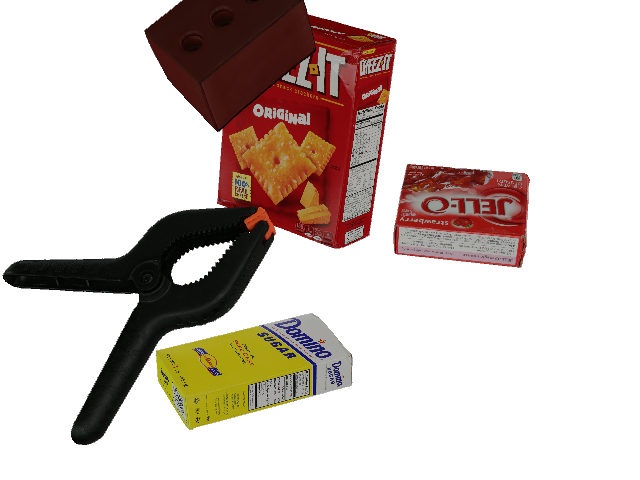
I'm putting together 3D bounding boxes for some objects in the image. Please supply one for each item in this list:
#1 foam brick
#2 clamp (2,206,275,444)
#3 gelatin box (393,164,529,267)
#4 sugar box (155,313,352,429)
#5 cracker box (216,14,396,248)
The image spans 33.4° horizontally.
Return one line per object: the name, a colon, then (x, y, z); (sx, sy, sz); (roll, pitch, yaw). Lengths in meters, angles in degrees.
foam brick: (-0.050, -0.113, 0.604); (0.053, 0.078, 0.051); (44, -10, 23)
clamp: (-0.134, 0.031, 0.805); (0.210, 0.165, 0.036); (-37, -28, -6)
gelatin box: (0.099, -0.019, 0.741); (0.089, 0.030, 0.073); (5, 40, 9)
sugar box: (-0.066, 0.127, 1.065); (0.176, 0.048, 0.093); (-15, 31, -22)
cracker box: (-0.020, -0.117, 1.094); (0.164, 0.214, 0.071); (22, 29, 31)
